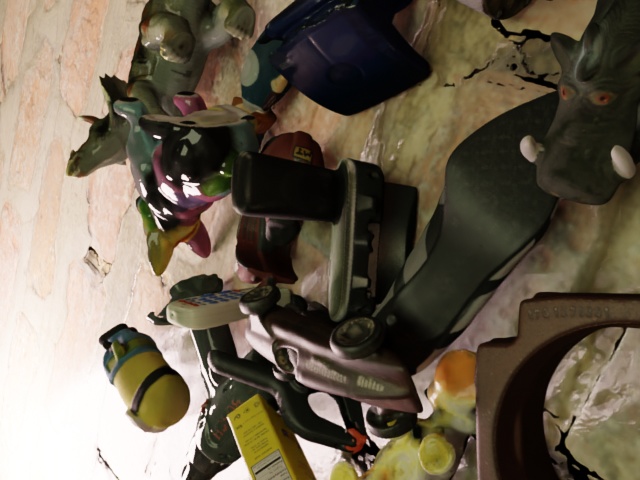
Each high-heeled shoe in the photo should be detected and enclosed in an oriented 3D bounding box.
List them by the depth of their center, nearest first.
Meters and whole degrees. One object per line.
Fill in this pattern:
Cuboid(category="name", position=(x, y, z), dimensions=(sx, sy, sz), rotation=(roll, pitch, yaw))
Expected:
Cuboid(category="high-heeled shoe", position=(0.122, 0.007, 0.437), dimensions=(0.086, 0.145, 0.248), rotation=(39, 85, 23))

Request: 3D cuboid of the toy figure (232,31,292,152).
Cuboid(category="toy figure", position=(-0.070, -0.162, 0.613), dimensions=(0.064, 0.058, 0.154), rotation=(-91, 26, -63))

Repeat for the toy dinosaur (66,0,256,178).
Cuboid(category="toy dinosaur", position=(-0.194, -0.237, 0.689), dimensions=(0.192, 0.131, 0.404), rotation=(47, 116, 33))

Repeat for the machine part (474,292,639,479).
Cuboid(category="machine part", position=(0.202, 0.132, 0.320), dimensions=(0.202, 0.087, 0.201), rotation=(-5, 84, 45))

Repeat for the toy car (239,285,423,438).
Cuboid(category="toy car", position=(-0.003, 0.093, 0.429), dimensions=(0.202, 0.053, 0.089), rotation=(12, 127, 55))

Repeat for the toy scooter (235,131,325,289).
Cuboid(category="toy scooter", position=(-0.044, -0.014, 0.544), dimensions=(0.135, 0.075, 0.183), rotation=(-103, 33, -60))

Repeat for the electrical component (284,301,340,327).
Cuboid(category="electrical component", position=(0.012, 0.084, 0.516), dimensions=(0.094, 0.063, 0.021), rotation=(26, 106, 40))

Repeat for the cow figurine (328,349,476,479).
Cuboid(category="cow figurine", position=(0.090, 0.165, 0.432), dimensions=(0.167, 0.098, 0.068), rotation=(-51, 49, 6))

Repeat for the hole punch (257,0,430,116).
Cuboid(category="hole punch", position=(0.025, -0.173, 0.487), dimensions=(0.142, 0.116, 0.092), rotation=(-14, 87, 43))

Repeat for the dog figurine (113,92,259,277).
Cuboid(category="dog figurine", position=(-0.151, -0.051, 0.619), dimensions=(0.192, 0.108, 0.219), rotation=(28, 128, 34))

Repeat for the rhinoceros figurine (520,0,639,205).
Cuboid(category="rhinoceros figurine", position=(0.190, -0.112, 0.326), dimensions=(0.073, 0.112, 0.190), rotation=(24, 96, 39))

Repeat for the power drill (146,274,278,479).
Cuboid(category="power drill", position=(-0.137, 0.160, 0.644), dimensions=(0.232, 0.086, 0.207), rotation=(-47, 55, 30))

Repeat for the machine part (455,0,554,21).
Cuboid(category="machine part", position=(0.101, -0.247, 0.439), dimensions=(0.243, 0.079, 0.079), rotation=(46, 118, 33))

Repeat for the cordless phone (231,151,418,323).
Cuboid(category="cordless phone", position=(-0.001, -0.001, 0.451), dimensions=(0.089, 0.184, 0.146), rotation=(5, 91, 39))

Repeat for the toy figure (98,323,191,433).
Cuboid(category="toy figure", position=(-0.247, 0.185, 0.747), dimensions=(0.180, 0.082, 0.089), rotation=(47, 121, 37))
